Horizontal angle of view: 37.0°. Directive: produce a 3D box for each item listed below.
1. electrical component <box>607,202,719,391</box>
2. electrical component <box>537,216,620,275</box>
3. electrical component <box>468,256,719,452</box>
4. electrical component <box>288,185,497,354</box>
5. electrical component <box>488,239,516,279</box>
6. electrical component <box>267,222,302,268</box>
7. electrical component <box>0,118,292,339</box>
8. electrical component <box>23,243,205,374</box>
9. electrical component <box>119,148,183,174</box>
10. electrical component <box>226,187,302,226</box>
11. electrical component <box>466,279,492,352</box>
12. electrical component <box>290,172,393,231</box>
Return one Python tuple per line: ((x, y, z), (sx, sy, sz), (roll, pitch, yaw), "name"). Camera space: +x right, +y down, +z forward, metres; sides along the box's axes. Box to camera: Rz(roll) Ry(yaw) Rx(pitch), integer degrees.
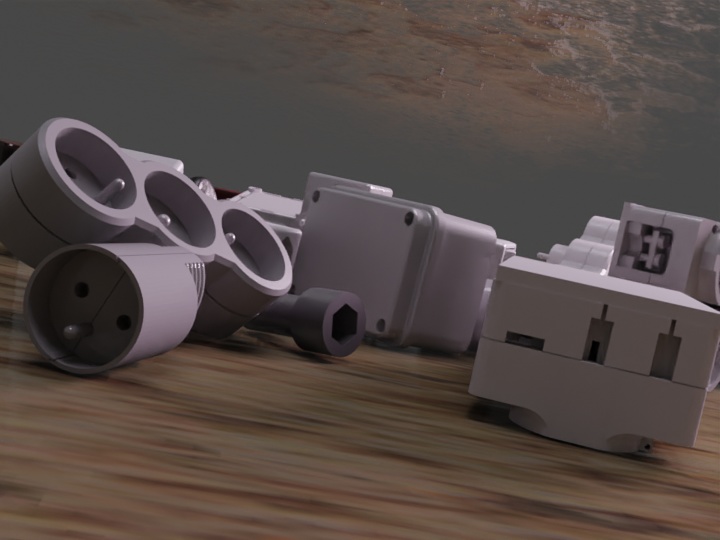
((0.234, 0.022, 0.722), (0.060, 0.105, 0.186), (16, 6, 40), "electrical component")
((0.182, -0.001, 0.923), (0.074, 0.052, 0.138), (14, 38, 29), "electrical component")
((0.103, 0.035, 0.490), (0.089, 0.061, 0.150), (13, 4, 10), "electrical component")
((0.015, -0.002, 0.619), (0.057, 0.078, 0.113), (13, 3, -36), "electrical component")
((0.095, 0.003, 0.873), (0.061, 0.061, 0.096), (13, 4, 14), "electrical component")
((-0.087, -0.011, 0.648), (0.077, 0.047, 0.066), (15, 5, 34), "electrical component")
((-0.102, -0.006, 0.463), (0.138, 0.074, 0.052), (27, 35, -44), "electrical component")
((-0.083, 0.012, 0.395), (0.043, 0.043, 0.081), (13, 4, 11), "electrical component")
((-0.121, -0.013, 0.519), (0.047, 0.065, 0.076), (12, 33, 5), "electrical component")
((-0.066, -0.020, 0.775), (0.062, 0.061, 0.096), (12, 12, 4), "electrical component")
((0.097, 0.030, 0.650), (0.077, 0.043, 0.079), (11, 4, -6), "electrical component")
((-0.022, -0.019, 0.698), (0.047, 0.083, 0.076), (14, 5, 25), "electrical component")
